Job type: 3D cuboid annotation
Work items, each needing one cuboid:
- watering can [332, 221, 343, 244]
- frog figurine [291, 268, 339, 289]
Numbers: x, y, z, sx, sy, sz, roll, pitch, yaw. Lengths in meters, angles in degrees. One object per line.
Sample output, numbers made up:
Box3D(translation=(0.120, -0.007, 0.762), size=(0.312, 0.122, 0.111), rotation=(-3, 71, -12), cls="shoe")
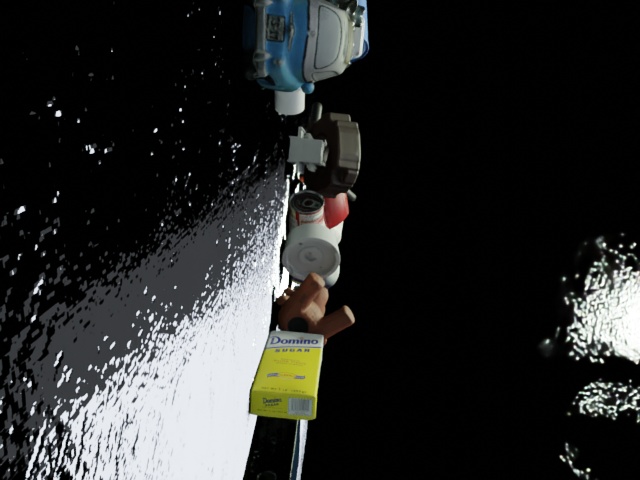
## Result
Box3D(translation=(0.004, -0.070, 1.391), size=(0.342, 0.104, 0.228), rotation=(66, 27, -65), cls="watering can")
Box3D(translation=(-0.004, 0.030, 1.182), size=(0.136, 0.123, 0.160), rotation=(23, 83, -67), cls="frog figurine")
